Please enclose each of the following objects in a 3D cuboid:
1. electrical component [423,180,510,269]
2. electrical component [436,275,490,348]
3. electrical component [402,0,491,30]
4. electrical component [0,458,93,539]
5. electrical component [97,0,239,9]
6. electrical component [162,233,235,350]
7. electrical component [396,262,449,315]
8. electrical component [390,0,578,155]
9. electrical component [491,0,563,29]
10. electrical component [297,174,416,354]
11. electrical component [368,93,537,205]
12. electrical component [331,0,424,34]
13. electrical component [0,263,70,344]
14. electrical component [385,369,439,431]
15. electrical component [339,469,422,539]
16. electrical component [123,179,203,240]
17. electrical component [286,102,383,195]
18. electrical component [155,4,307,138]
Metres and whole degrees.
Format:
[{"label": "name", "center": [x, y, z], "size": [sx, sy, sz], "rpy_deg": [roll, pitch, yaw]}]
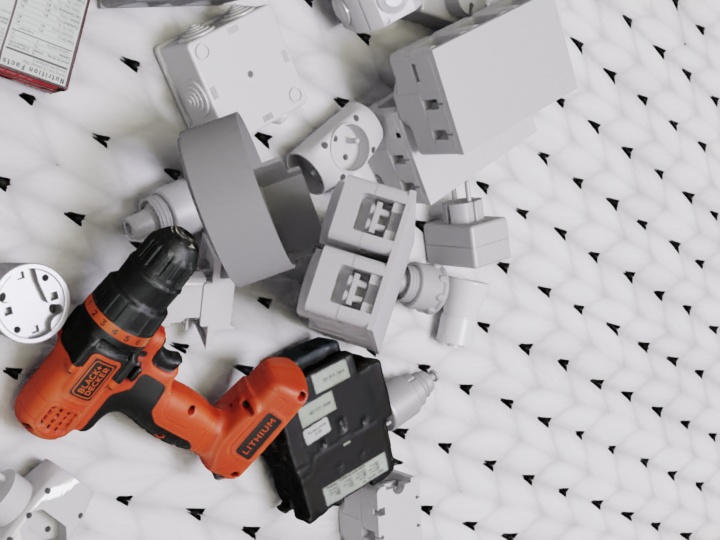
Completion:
[{"label": "electrical component", "center": [0.096, -0.045, 0.992], "size": [0.047, 0.066, 0.076], "rpy_deg": [-17, 104, -36]}, {"label": "electrical component", "center": [0.095, 0.041, 1.016], "size": [0.044, 0.044, 0.065], "rpy_deg": [10, 93, -39]}, {"label": "electrical component", "center": [0.088, -0.243, 0.960], "size": [0.083, 0.076, 0.047], "rpy_deg": [8, 89, -39]}, {"label": "electrical component", "center": [-0.242, 0.167, 0.758], "size": [0.079, 0.043, 0.077], "rpy_deg": [48, 66, -30]}, {"label": "electrical component", "center": [-0.141, -0.290, 0.783], "size": [0.105, 0.060, 0.186], "rpy_deg": [-13, 102, -37]}, {"label": "electrical component", "center": [-0.129, 0.017, 0.821], "size": [0.064, 0.042, 0.081], "rpy_deg": [-2, 120, -21]}, {"label": "electrical component", "center": [0.046, 0.013, 0.973], "size": [0.062, 0.048, 0.048], "rpy_deg": [11, 87, -31]}, {"label": "electrical component", "center": [0.104, -0.166, 0.908], "size": [0.150, 0.062, 0.089], "rpy_deg": [-32, 113, -32]}, {"label": "electrical component", "center": [0.153, -0.210, 1.024], "size": [0.061, 0.062, 0.096], "rpy_deg": [-14, 103, -37]}, {"label": "electrical component", "center": [0.000, 0.000, 0.857], "size": [0.060, 0.186, 0.105], "rpy_deg": [17, 81, 5]}, {"label": "electrical component", "center": [0.079, -0.132, 0.972], "size": [0.150, 0.062, 0.089], "rpy_deg": [-35, 115, -31]}, {"label": "electrical component", "center": [0.011, -0.237, 0.898], "size": [0.080, 0.080, 0.051], "rpy_deg": [-42, 124, -28]}, {"label": "electrical component", "center": [-0.237, 0.021, 0.745], "size": [0.055, 0.047, 0.055], "rpy_deg": [-4, 97, -38]}, {"label": "electrical component", "center": [0.041, 0.114, 0.980], "size": [0.078, 0.040, 0.040], "rpy_deg": [-30, 112, -33]}, {"label": "electrical component", "center": [0.018, 0.226, 0.962], "size": [0.050, 0.056, 0.089], "rpy_deg": [-9, 100, -38]}, {"label": "electrical component", "center": [-0.148, -0.041, 0.813], "size": [0.062, 0.043, 0.043], "rpy_deg": [-25, 109, -33]}, {"label": "electrical component", "center": [-0.013, -0.089, 0.915], "size": [0.077, 0.044, 0.079], "rpy_deg": [-44, 119, -27]}, {"label": "electrical component", "center": [-0.098, -0.151, 0.839], "size": [0.100, 0.048, 0.099], "rpy_deg": [-35, 115, -31]}]
